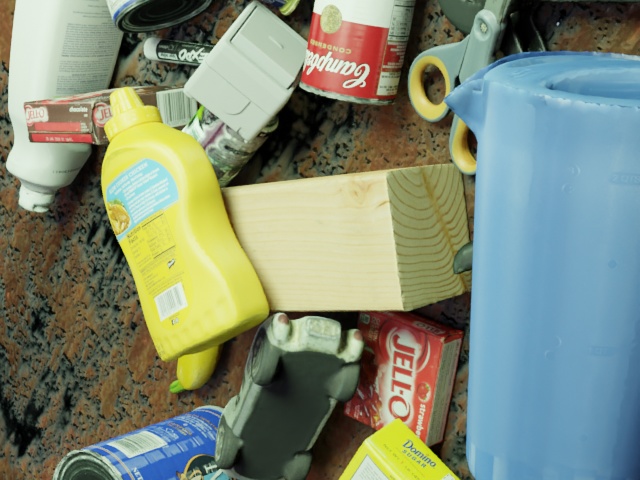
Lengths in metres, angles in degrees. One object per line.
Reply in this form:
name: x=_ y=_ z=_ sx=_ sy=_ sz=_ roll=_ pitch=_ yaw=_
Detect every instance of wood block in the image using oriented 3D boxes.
wood block: x=-0.005 y=0.001 z=0.763 sx=0.207 sy=0.090 sz=0.091 roll=-4 pitch=95 yaw=40

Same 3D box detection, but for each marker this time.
marker: x=-0.095 y=-0.149 z=0.861 sx=0.121 sy=0.020 sz=0.020 roll=15 pitch=106 yaw=38

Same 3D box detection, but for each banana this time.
banana: x=-0.107 y=0.044 z=0.890 sx=0.070 sy=0.037 sz=0.198 roll=12 pitch=105 yaw=38

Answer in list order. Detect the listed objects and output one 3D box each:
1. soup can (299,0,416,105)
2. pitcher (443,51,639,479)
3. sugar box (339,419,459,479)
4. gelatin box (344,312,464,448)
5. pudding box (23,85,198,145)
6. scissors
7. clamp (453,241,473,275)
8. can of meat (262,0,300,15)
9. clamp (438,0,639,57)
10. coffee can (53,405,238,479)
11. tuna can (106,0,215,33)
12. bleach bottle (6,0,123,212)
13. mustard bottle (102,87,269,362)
soup can: x=0.028 y=-0.149 z=0.726 sx=0.069 sy=0.068 sz=0.102 roll=23 pitch=111 yaw=35
pitcher: x=0.152 y=0.026 z=0.571 sx=0.149 sy=0.144 sz=0.243 roll=33 pitch=127 yaw=53
sugar box: x=0.042 y=0.219 z=0.771 sx=0.093 sy=0.048 sz=0.176 roll=45 pitch=134 yaw=20
gelatin box: x=0.058 y=0.096 z=0.764 sx=0.073 sy=0.030 sz=0.089 roll=21 pitch=111 yaw=35
pudding box: x=-0.168 y=-0.103 z=0.868 sx=0.090 sy=0.113 sz=0.039 roll=7 pitch=105 yaw=39
scissors: x=0.092 y=-0.134 z=0.665 sx=0.096 sy=0.016 sz=0.202 roll=40 pitch=142 yaw=41
clamp: x=0.176 y=-0.017 z=0.640 sx=0.165 sy=0.036 sz=0.210 roll=31 pitch=116 yaw=26
can of meat: x=-0.040 y=-0.221 z=0.749 sx=0.102 sy=0.083 sz=0.057 roll=-56 pitch=30 yaw=31
clamp: x=0.129 y=-0.153 z=0.656 sx=0.171 sy=0.039 sz=0.120 roll=52 pitch=129 yaw=19
coffee can: x=-0.130 y=0.201 z=0.867 sx=0.103 sy=0.140 sz=0.103 roll=8 pitch=102 yaw=39
tuna can: x=-0.125 y=-0.194 z=0.835 sx=0.086 sy=0.085 sz=0.034 roll=-23 pitch=84 yaw=40
bleach bottle: x=-0.228 y=-0.140 z=0.918 sx=0.068 sy=0.102 sz=0.251 roll=33 pitch=116 yaw=30
mustard bottle: x=-0.106 y=-0.018 z=0.746 sx=0.096 sy=0.058 sz=0.191 roll=-30 pitch=79 yaw=44
